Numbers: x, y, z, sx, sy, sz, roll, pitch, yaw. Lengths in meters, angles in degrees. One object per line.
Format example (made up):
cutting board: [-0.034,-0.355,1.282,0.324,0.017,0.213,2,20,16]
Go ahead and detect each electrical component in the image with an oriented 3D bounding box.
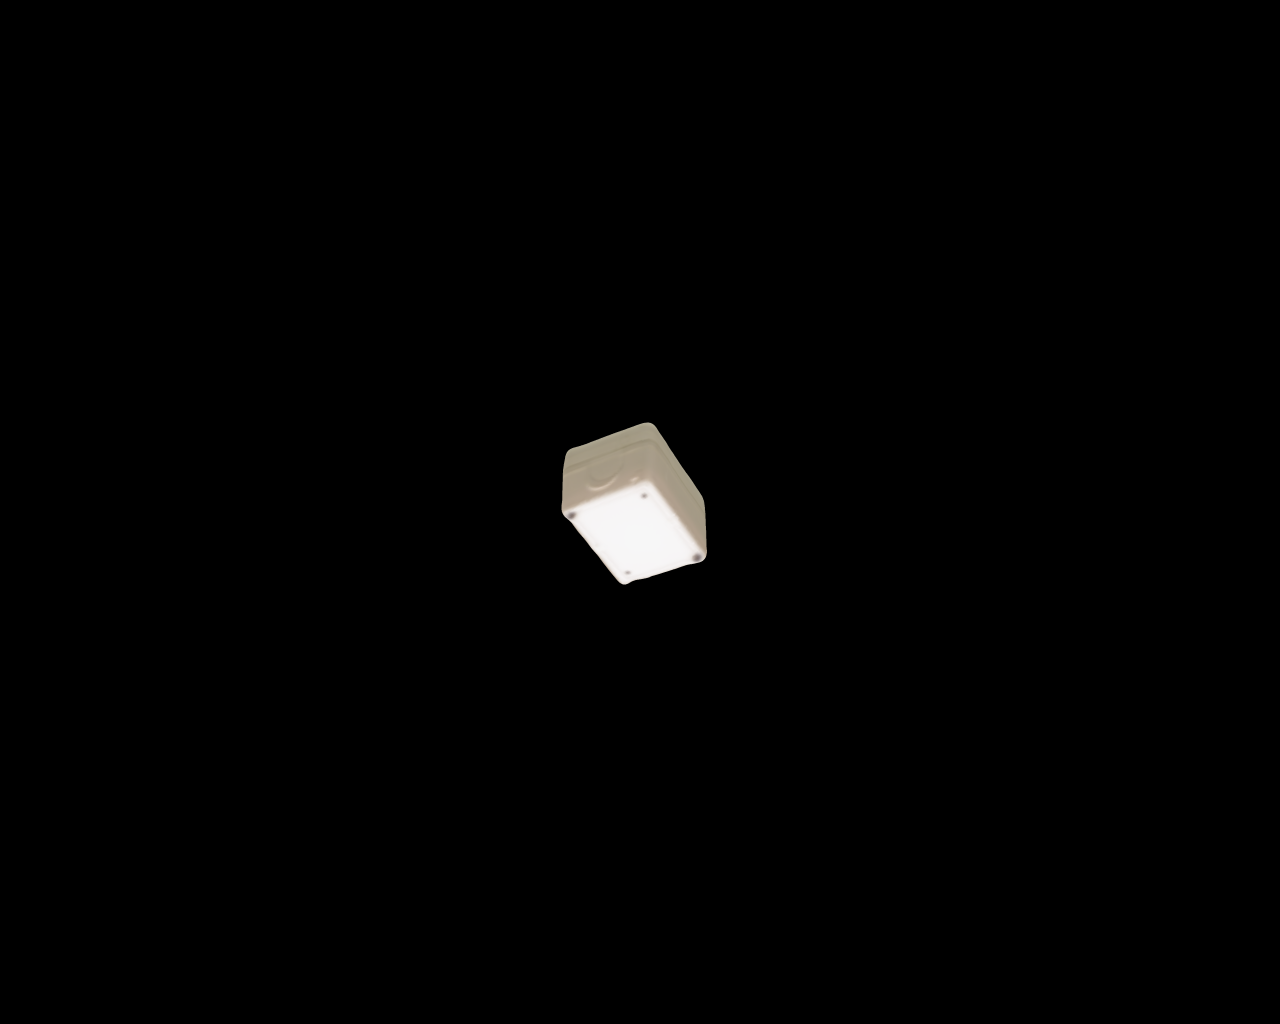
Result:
electrical component: [0.001,-0.003,0.650,0.061,0.061,0.096,-19,-46,19]
